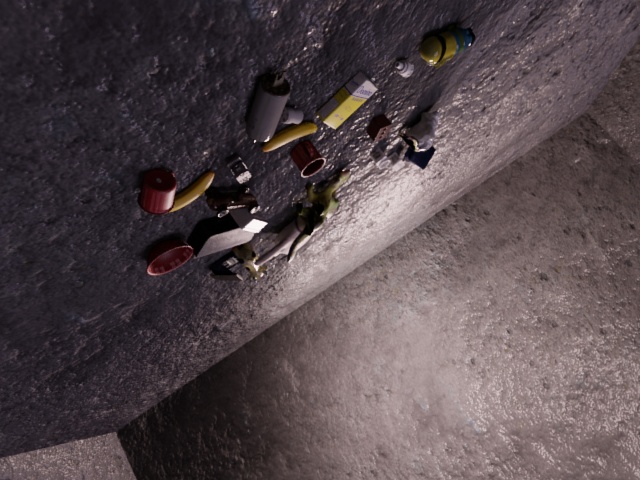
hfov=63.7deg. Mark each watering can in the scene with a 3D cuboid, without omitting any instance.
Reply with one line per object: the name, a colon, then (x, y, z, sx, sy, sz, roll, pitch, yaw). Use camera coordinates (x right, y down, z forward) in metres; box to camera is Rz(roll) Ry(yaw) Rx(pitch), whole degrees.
watering can: (-0.126, 0.000, 2.097, 0.221, 0.104, 0.352, -42, 178, 26)

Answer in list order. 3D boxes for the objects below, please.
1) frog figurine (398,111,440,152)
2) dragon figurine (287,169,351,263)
frog figurine: (0.405, -0.422, 1.987, 0.160, 0.121, 0.138, -42, -164, -4)
dragon figurine: (0.006, -0.101, 2.007, 0.244, 0.123, 0.404, -11, 132, -58)
